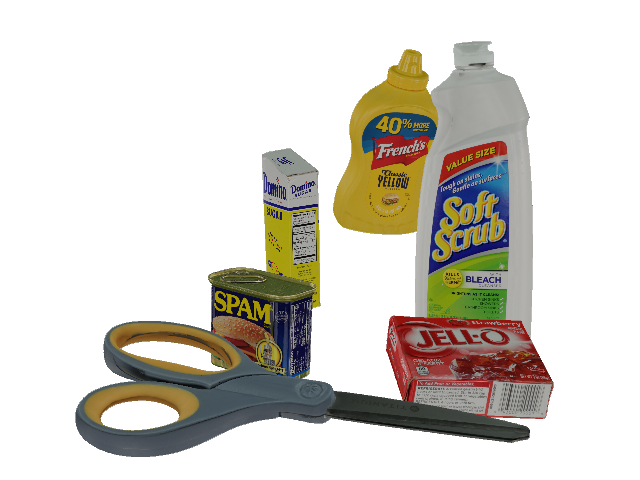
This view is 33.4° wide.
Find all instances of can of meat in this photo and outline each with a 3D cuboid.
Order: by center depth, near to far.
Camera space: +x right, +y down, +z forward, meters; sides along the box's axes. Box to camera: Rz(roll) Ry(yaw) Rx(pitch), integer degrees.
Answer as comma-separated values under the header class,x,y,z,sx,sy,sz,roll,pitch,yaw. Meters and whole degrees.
class,x,y,z,sx,sy,sz,roll,pitch,yaw
can of meat,-0.055,0.077,0.976,0.102,0.084,0.057,12,17,36

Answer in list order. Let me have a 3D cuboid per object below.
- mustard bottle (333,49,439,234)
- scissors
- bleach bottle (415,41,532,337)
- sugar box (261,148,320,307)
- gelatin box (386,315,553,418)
class,x,y,z,sx,sy,sz,roll,pitch,yaw
mustard bottle,0.075,-0.101,1.093,0.096,0.192,0.058,4,27,-13
scissors,-0.020,0.079,0.467,0.202,0.016,0.096,15,33,23
bleach bottle,0.119,-0.033,0.862,0.103,0.251,0.068,1,14,18
sugar box,-0.036,-0.012,1.277,0.048,0.176,0.093,-13,25,-19
gelatin box,0.090,0.076,0.658,0.089,0.030,0.073,3,25,-8
